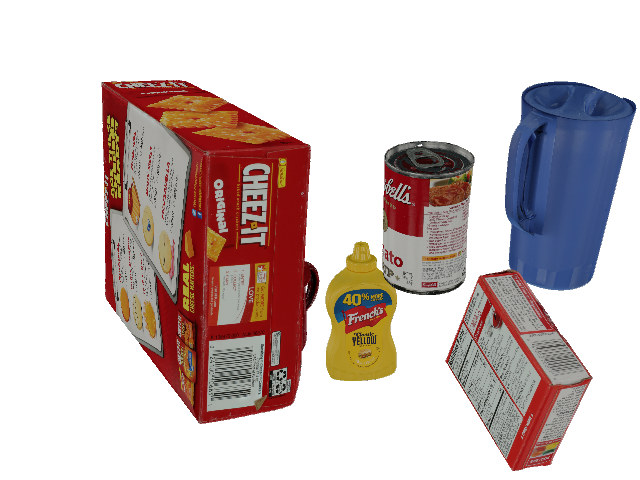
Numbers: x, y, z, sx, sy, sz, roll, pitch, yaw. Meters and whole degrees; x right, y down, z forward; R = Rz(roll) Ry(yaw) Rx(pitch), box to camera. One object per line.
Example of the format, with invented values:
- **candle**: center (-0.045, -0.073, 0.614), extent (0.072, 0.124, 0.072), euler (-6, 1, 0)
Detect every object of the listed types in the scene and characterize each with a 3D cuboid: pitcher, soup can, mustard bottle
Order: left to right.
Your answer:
- **mustard bottle**: center (0.055, 0.094, 1.443), extent (0.096, 0.192, 0.058), euler (-3, 20, -7)
- **soup can**: center (0.082, -0.018, 0.824), extent (0.068, 0.102, 0.068), euler (0, 27, 0)
- **pitcher**: center (0.291, -0.062, 1.308), extent (0.149, 0.243, 0.145), euler (4, 27, 2)

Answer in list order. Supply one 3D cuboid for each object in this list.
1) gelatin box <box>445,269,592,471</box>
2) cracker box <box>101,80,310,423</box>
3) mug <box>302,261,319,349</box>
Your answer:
- **gelatin box**: center (0.110, 0.073, 0.606), extent (0.030, 0.073, 0.089), euler (-6, 42, -22)
- **cracker box**: center (-0.081, -0.005, 0.687), extent (0.072, 0.164, 0.214), euler (-5, 20, -25)
- **mug**: center (-0.046, 0.061, 1.026), extent (0.093, 0.081, 0.117), euler (24, 40, 36)
